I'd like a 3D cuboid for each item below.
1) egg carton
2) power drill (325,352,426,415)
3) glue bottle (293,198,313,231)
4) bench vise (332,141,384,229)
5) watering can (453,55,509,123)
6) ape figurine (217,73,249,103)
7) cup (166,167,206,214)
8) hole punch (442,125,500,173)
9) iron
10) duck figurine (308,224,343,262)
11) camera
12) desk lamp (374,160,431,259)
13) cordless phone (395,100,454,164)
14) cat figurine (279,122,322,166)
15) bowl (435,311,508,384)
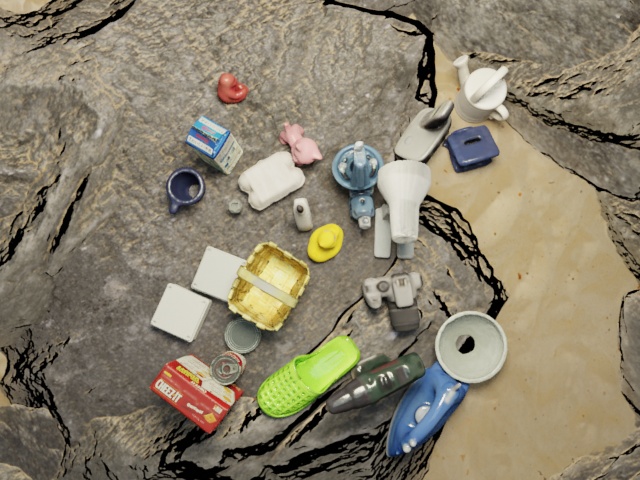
[{"bbox_3d":[-0.118,-0.146,1.394,0.150,0.069,0.107,-32,86,-1],"label":"egg carton"},{"bbox_3d":[0.120,0.316,1.285,0.229,0.208,0.075,-25,85,-1],"label":"power drill"},{"bbox_3d":[-0.043,-0.066,1.334,0.037,0.173,0.078,-10,85,1],"label":"glue bottle"},{"bbox_3d":[0.103,-0.139,1.314,0.121,0.220,0.207,-25,85,-1],"label":"bench vise"},{"bbox_3d":[0.376,-0.353,1.338,0.173,0.194,0.101,28,87,3],"label":"watering can"},{"bbox_3d":[-0.220,-0.379,1.402,0.076,0.092,0.078,-29,85,-1],"label":"ape figurine"},{"bbox_3d":[-0.320,-0.111,1.382,0.091,0.095,0.118,27,87,3],"label":"cup"},{"bbox_3d":[0.363,-0.225,1.380,0.108,0.091,0.101,-17,85,0],"label":"hole punch"},{"bbox_3d":[0.238,0.410,1.309,0.118,0.141,0.258,36,87,4],"label":"iron"},{"bbox_3d":[0.013,0.005,1.372,0.077,0.086,0.104,40,87,4],"label":"duck figurine"},{"bbox_3d":[0.178,0.149,1.350,0.143,0.101,0.137,-10,85,0],"label":"camera"},{"bbox_3d":[0.186,-0.064,1.310,0.118,0.213,0.203,2,86,2],"label":"desk lamp"},{"bbox_3d":[0.250,-0.255,1.337,0.094,0.185,0.148,32,87,4],"label":"cordless phone"},{"bbox_3d":[-0.048,-0.229,1.375,0.067,0.118,0.128,-34,86,-1],"label":"cat figurine"},{"bbox_3d":[0.349,0.249,1.353,0.167,0.075,0.167,0,86,1],"label":"bowl"}]
